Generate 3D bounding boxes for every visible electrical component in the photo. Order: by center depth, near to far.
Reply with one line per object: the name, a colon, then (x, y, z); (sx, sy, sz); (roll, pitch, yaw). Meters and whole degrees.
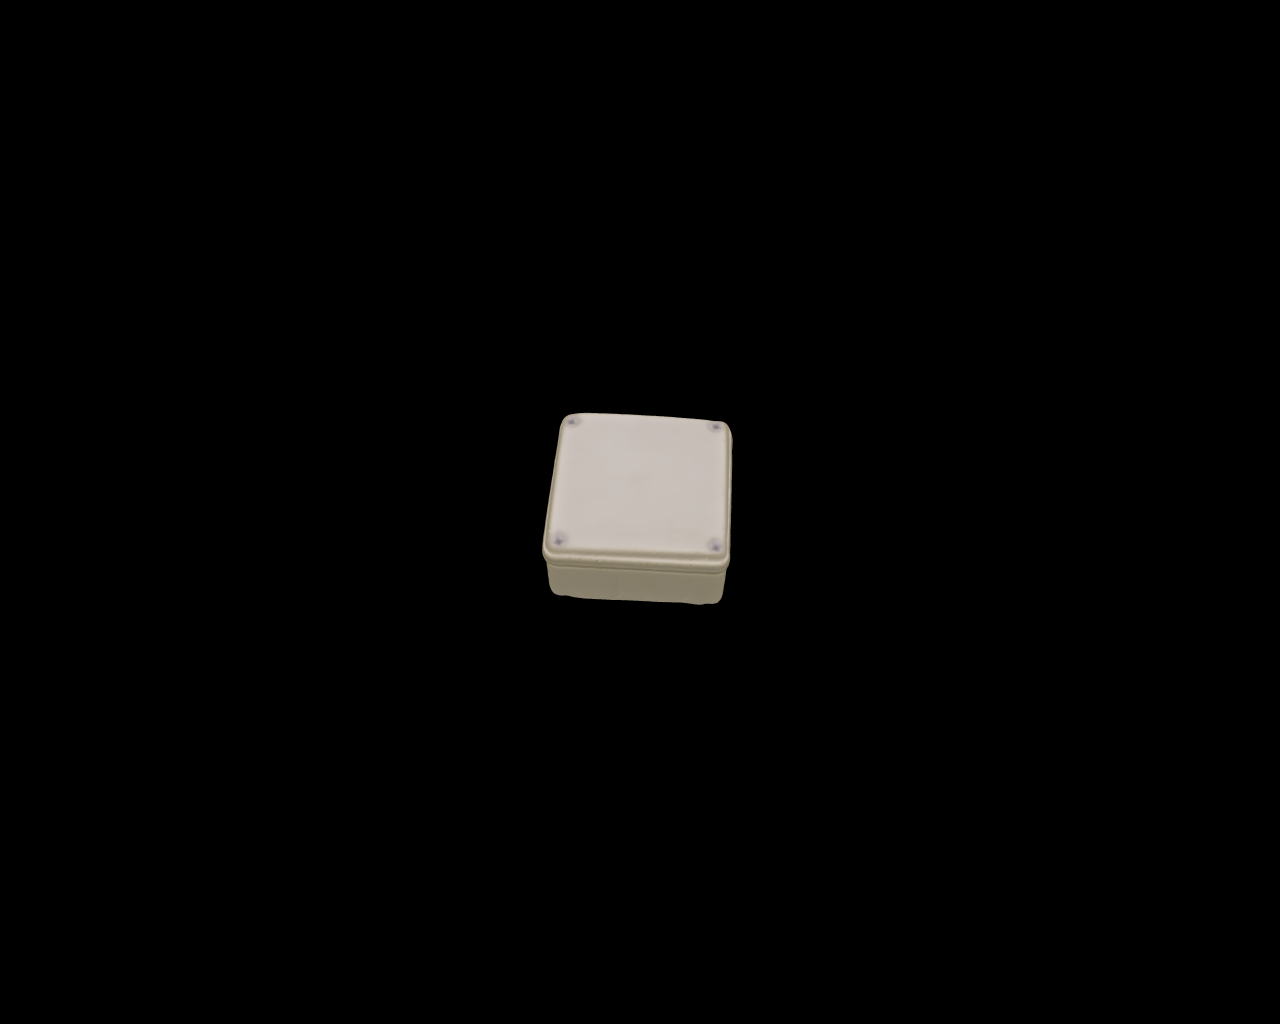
electrical component: (0.001, -0.003, 0.650); (0.109, 0.109, 0.056); (3, -36, 2)
